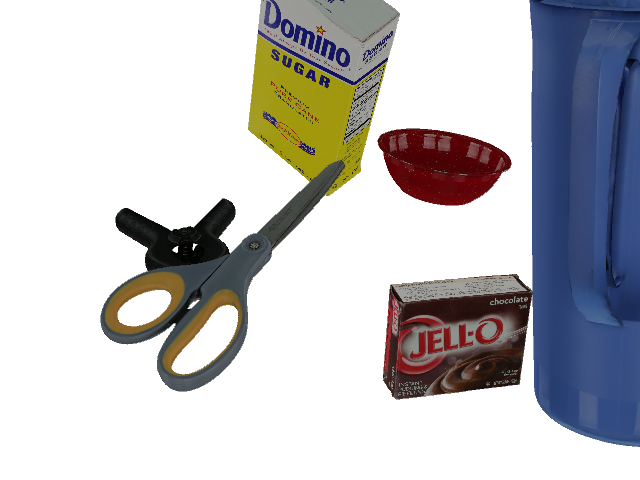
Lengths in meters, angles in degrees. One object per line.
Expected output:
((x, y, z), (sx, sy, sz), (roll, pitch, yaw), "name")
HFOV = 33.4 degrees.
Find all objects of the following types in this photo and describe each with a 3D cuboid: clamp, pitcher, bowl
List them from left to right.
((-0.122, 0.003, 1.029), (0.120, 0.039, 0.172), (-16, 33, -17), "clamp")
((0.144, -0.084, 1.283), (0.162, 0.055, 0.162), (7, 23, -3), "bowl")
((0.171, -0.013, 0.574), (0.149, 0.243, 0.145), (-5, 18, -14), "pitcher")

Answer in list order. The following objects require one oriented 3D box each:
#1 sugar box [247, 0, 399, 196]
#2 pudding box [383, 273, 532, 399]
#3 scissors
((-0.004, -0.118, 0.776), (0.048, 0.093, 0.176), (-41, -20, -26), "sugar box")
((0.110, 0.077, 0.864), (0.113, 0.090, 0.039), (-6, 29, -15), "pudding box")
((-0.061, 0.008, 0.653), (0.096, 0.016, 0.201), (12, 47, 15), "scissors")
